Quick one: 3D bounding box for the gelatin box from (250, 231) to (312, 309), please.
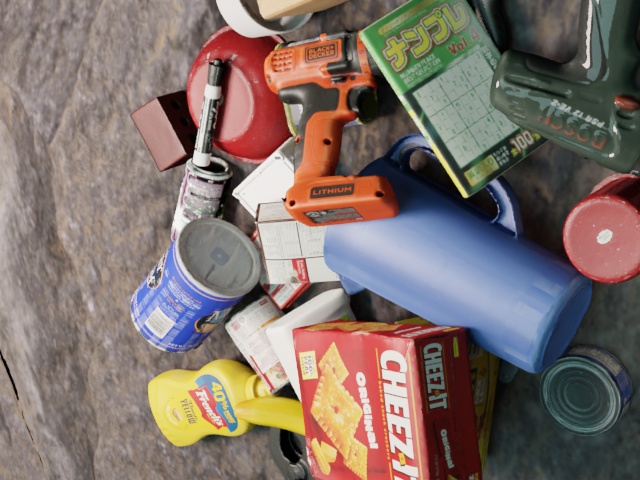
[{"bbox_3d":[-0.044,0.023,1.225,0.089,0.030,0.073,49,125,11],"label":"gelatin box"}]

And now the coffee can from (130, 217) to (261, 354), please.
[{"bbox_3d":[-0.144,0.054,1.224,0.103,0.102,0.141,52,135,10],"label":"coffee can"}]

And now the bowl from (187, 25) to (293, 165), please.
[{"bbox_3d":[-0.094,-0.158,1.184,0.162,0.055,0.162,11,111,32],"label":"bowl"}]

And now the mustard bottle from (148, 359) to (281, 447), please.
[{"bbox_3d":[-0.124,0.197,1.320,0.192,0.058,0.096,-17,97,37],"label":"mustard bottle"}]

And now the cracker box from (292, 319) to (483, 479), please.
[{"bbox_3d":[0.060,0.165,1.045,0.214,0.072,0.164,-3,95,59],"label":"cracker box"}]

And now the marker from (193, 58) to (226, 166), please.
[{"bbox_3d":[-0.120,-0.139,1.160,0.020,0.020,0.121,25,118,26],"label":"marker"}]

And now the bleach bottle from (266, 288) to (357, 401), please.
[{"bbox_3d":[0.039,0.186,1.189,0.251,0.102,0.068,62,156,-6],"label":"bleach bottle"}]

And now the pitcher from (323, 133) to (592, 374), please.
[{"bbox_3d":[0.136,0.016,1.026,0.243,0.145,0.149,30,157,26],"label":"pitcher"}]

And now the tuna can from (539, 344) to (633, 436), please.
[{"bbox_3d":[0.261,0.148,1.051,0.086,0.033,0.086,12,111,32],"label":"tuna can"}]

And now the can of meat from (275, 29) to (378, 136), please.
[{"bbox_3d":[0.008,-0.163,1.111,0.084,0.057,0.102,-6,102,34],"label":"can of meat"}]

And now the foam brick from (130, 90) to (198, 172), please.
[{"bbox_3d":[-0.173,-0.128,1.251,0.051,0.052,0.078,-29,89,37],"label":"foam brick"}]

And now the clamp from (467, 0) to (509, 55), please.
[{"bbox_3d":[0.145,-0.224,1.007,0.165,0.036,0.210,7,108,35],"label":"clamp"}]

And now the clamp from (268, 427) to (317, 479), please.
[{"bbox_3d":[-0.025,0.282,1.290,0.120,0.039,0.171,-26,84,29],"label":"clamp"}]

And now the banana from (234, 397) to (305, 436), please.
[{"bbox_3d":[-0.004,0.228,1.235,0.198,0.069,0.037,34,153,7],"label":"banana"}]

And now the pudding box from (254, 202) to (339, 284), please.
[{"bbox_3d":[-0.008,0.002,1.144,0.113,0.039,0.090,-5,126,7],"label":"pudding box"}]

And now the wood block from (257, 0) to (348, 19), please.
[{"bbox_3d":[0.028,-0.281,1.007,0.207,0.090,0.091,-7,99,51],"label":"wood block"}]

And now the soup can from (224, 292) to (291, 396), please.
[{"bbox_3d":[-0.057,0.120,1.241,0.069,0.068,0.102,-42,79,36],"label":"soup can"}]

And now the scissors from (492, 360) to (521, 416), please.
[{"bbox_3d":[0.185,0.118,1.105,0.096,0.016,0.202,48,125,15],"label":"scissors"}]

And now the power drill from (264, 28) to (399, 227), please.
[{"bbox_3d":[0.035,-0.111,1.007,0.185,0.057,0.187,-8,68,21],"label":"power drill"}]

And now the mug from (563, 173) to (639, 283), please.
[{"bbox_3d":[0.280,-0.005,0.956,0.117,0.081,0.093,24,115,26],"label":"mug"}]
